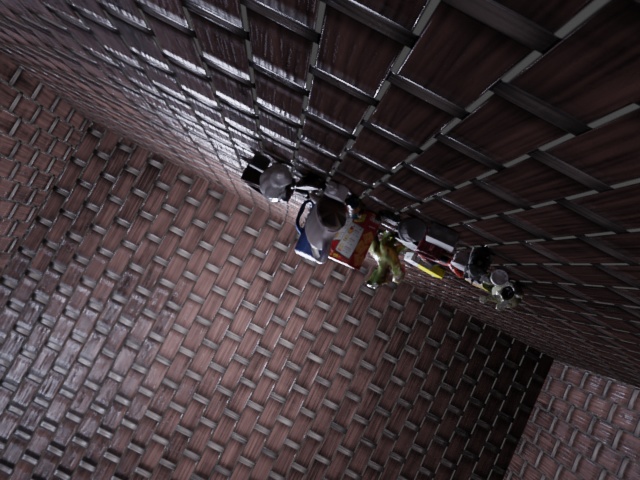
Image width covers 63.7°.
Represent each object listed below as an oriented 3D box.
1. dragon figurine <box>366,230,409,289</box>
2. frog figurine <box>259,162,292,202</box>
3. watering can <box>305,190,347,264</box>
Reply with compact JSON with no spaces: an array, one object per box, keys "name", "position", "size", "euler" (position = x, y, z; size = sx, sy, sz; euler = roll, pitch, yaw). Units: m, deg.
[{"name":"dragon figurine","position":[0.245,0.083,2.166],"size":[0.121,0.244,0.411],"euler":[25,174,-27]},{"name":"frog figurine","position":[-0.159,-0.210,1.823],"size":[0.123,0.138,0.158],"euler":[16,171,2]},{"name":"watering can","position":[0.006,-0.092,1.821],"size":[0.104,0.355,0.220],"euler":[7,147,-20]}]
